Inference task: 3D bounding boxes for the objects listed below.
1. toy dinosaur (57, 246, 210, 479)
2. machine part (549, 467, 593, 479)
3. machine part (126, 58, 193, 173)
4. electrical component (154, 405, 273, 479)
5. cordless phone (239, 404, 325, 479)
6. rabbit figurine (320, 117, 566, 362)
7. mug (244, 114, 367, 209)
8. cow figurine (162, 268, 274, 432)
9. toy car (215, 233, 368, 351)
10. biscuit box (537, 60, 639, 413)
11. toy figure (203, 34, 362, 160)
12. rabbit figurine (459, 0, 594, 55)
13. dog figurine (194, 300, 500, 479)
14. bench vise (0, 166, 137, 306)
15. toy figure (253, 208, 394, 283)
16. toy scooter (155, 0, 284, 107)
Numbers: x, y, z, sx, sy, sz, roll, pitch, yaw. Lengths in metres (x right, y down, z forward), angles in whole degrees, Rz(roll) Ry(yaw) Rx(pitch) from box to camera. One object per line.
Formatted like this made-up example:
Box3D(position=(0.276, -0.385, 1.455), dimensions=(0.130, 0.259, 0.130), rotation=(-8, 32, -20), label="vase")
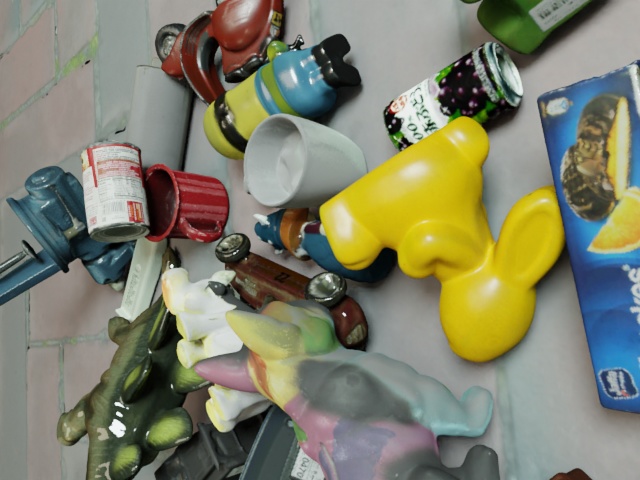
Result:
Box3D(position=(-0.194, 0.171, 0.569), dimensions=(0.198, 0.105, 0.472), rotation=(-43, 32, 34), label="toy dinosaur")
Box3D(position=(0.180, 0.272, 0.335), dimensions=(0.201, 0.087, 0.201), rotation=(50, 118, 32), label="machine part")
Box3D(position=(-0.217, -0.139, 0.717), dimensions=(0.079, 0.079, 0.243), rotation=(15, 96, 41), label="machine part")
Box3D(position=(-0.103, 0.238, 0.569), dimensions=(0.134, 0.115, 0.058), rotation=(-51, 55, 26), label="electrical component")
Box3D(position=(-0.030, 0.251, 0.525), dimensions=(0.089, 0.184, 0.146), rotation=(19, 59, 6), label="cordless phone")
Box3D(position=(0.111, 0.005, 0.412), dimensions=(0.162, 0.122, 0.173), rotation=(-28, 85, 26), label="rabbit figurine")
Box3D(position=(-0.013, -0.062, 0.511), dimensions=(0.109, 0.107, 0.081), rotation=(-30, 68, 41), label="mug")
Box3D(position=(-0.085, 0.085, 0.506), dimensions=(0.167, 0.098, 0.068), rotation=(57, 150, 28), label="cow figurine")
Box3D(position=(-0.037, 0.055, 0.538), dimensions=(0.202, 0.053, 0.089), rotation=(20, 145, 39), label="toy car")
Box3D(position=(0.191, 0.001, 0.323), dimensions=(0.059, 0.063, 0.202), rotation=(-10, 95, 53), label="biscuit box")
Box3D(position=(-0.047, -0.146, 0.557), dimensions=(0.180, 0.089, 0.082), rotation=(-23, 66, 41), label="toy figure")
Box3D(position=(0.143, -0.253, 0.379), dimensions=(0.159, 0.121, 0.170), rotation=(-42, 47, 39), label="rabbit figurine")
Box3D(position=(0.010, 0.136, 0.395), dimensions=(0.108, 0.219, 0.191), rotation=(-58, 9, 38), label="dog figurine")
Box3D(position=(-0.373, 0.023, 0.734), dimensions=(0.129, 0.240, 0.223), rotation=(39, 155, 28), label="bench vise")
Box3D(position=(-0.002, 0.000, 0.528), dimensions=(0.155, 0.058, 0.064), rotation=(20, 121, 38), label="toy figure")
Box3D(position=(-0.109, -0.210, 0.621), dimensions=(0.184, 0.075, 0.135), rotation=(-19, 85, 30), label="toy scooter")
